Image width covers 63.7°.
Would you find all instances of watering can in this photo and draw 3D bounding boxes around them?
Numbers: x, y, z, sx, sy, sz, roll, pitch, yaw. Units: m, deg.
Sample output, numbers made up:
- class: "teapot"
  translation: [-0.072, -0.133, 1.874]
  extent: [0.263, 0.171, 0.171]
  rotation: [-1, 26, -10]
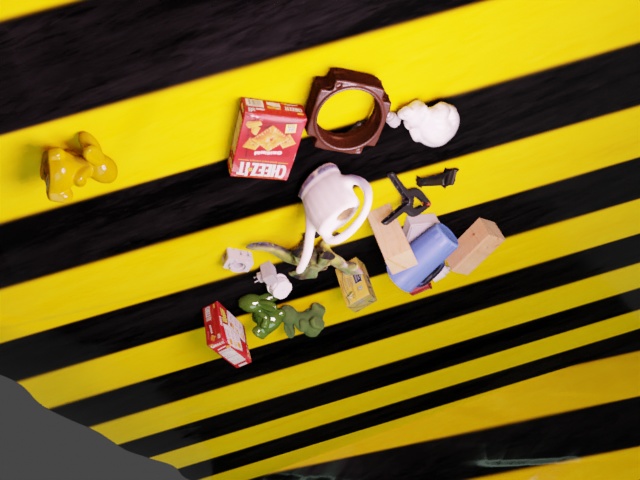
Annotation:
- class: "watering can"
  translation: [0.005, -0.075, 1.498]
  extent: [0.343, 0.228, 0.104]
  rotation: [-43, 150, 26]

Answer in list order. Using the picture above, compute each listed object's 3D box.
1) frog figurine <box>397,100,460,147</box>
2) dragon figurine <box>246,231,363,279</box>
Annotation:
- class: "frog figurine"
  translation: [0.297, -0.325, 1.407]
  extent: [0.159, 0.125, 0.135]
  rotation: [8, 153, -42]
- class: "dragon figurine"
  translation: [-0.050, 0.078, 1.746]
  extent: [0.410, 0.125, 0.237]
  rotation: [3, 144, -9]
